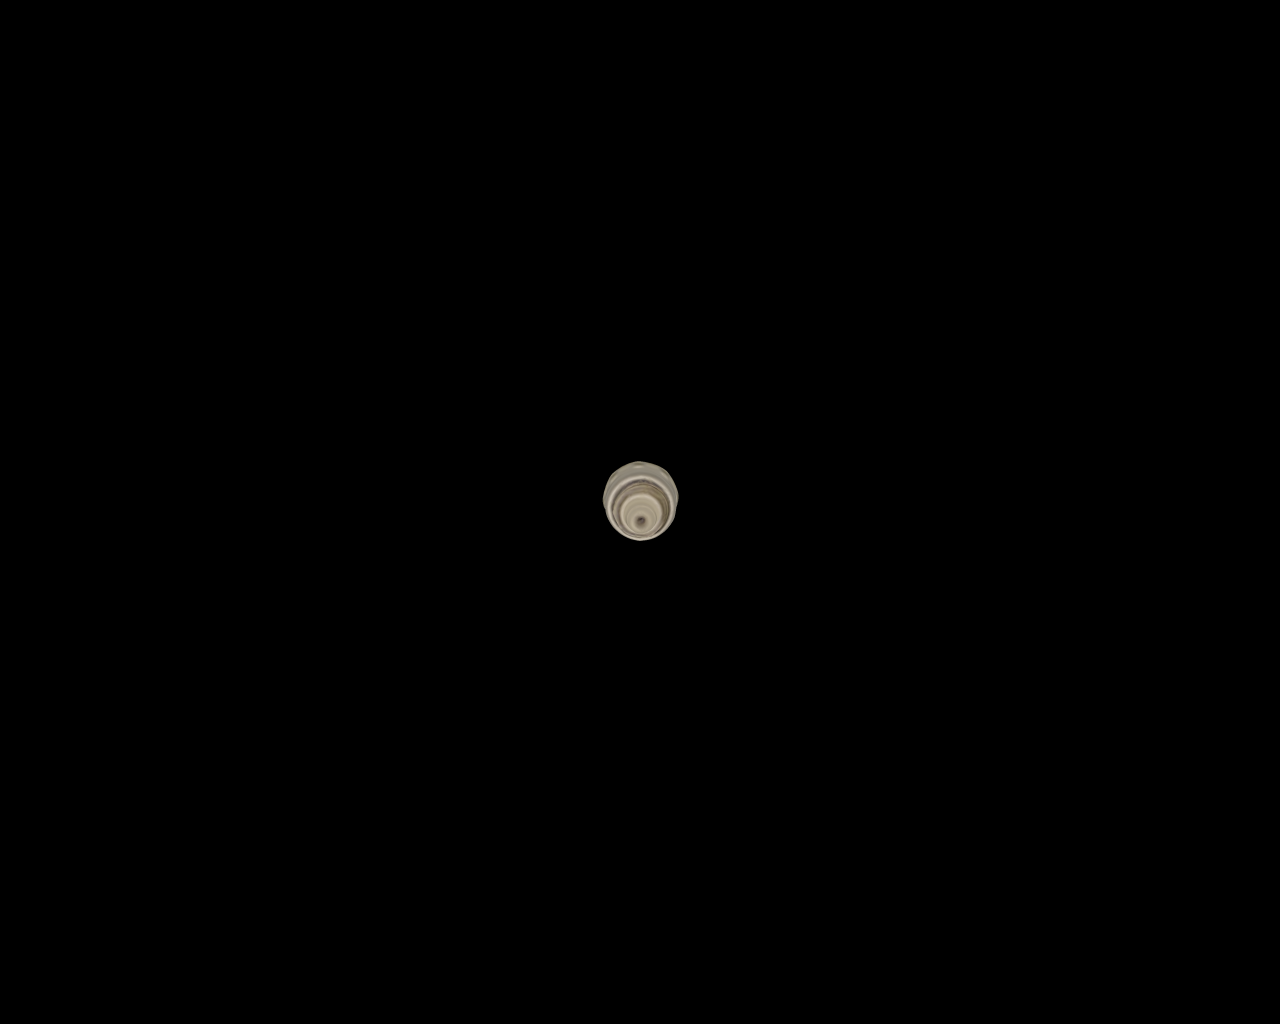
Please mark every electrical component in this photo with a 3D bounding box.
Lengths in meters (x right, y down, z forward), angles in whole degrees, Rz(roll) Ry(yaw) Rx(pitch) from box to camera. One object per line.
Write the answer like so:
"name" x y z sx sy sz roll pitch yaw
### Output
"electrical component" 0.001 -0.003 0.650 0.048 0.048 0.062 0 16 0
